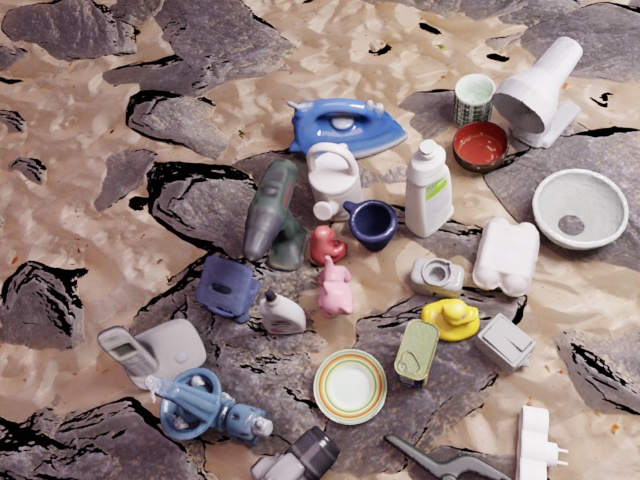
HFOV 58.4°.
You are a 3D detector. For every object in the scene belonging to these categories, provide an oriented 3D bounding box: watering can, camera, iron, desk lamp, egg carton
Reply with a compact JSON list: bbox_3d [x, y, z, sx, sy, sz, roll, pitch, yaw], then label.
[{"bbox_3d":[0.028,-0.117,1.116,0.101,0.194,0.172,-11,62,3],"label":"watering can"},{"bbox_3d":[-0.024,0.379,0.920,0.137,0.101,0.143,-43,65,-13],"label":"camera"},{"bbox_3d":[0.056,-0.254,1.212,0.258,0.142,0.118,-3,62,8],"label":"iron"},{"bbox_3d":[0.432,-0.278,1.124,0.117,0.214,0.203,38,74,24],"label":"desk lamp"},{"bbox_3d":[0.345,0.031,1.059,0.107,0.069,0.150,12,65,15],"label":"egg carton"}]

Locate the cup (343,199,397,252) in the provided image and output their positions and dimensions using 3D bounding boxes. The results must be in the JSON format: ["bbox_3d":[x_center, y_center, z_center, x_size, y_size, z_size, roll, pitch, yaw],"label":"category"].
[{"bbox_3d":[0.094,-0.025,1.114,0.117,0.095,0.092,34,73,23],"label":"cup"}]

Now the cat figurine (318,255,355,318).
[{"bbox_3d":[0.026,0.089,1.053,0.067,0.118,0.127,-12,62,3],"label":"cat figurine"}]

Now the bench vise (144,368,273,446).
[{"bbox_3d":[-0.183,0.263,0.938,0.207,0.220,0.121,-4,62,7],"label":"bench vise"}]

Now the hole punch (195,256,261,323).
[{"bbox_3d":[-0.179,0.095,1.098,0.108,0.091,0.101,16,66,17],"label":"hole punch"}]

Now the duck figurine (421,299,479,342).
[{"bbox_3d":[0.232,0.132,1.016,0.104,0.086,0.077,6,64,12],"label":"duck figurine"}]

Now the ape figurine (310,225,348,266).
[{"bbox_3d":[0.010,0.004,1.114,0.076,0.092,0.077,-38,63,-11],"label":"ape figurine"}]

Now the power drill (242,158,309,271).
[{"bbox_3d":[-0.081,-0.026,1.078,0.075,0.209,0.229,4,64,12],"label":"power drill"}]

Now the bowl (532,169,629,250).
[{"bbox_3d":[0.479,-0.046,1.075,0.167,0.075,0.167,-4,62,7],"label":"bowl"}]

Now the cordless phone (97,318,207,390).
[{"bbox_3d":[-0.296,0.186,1.016,0.147,0.185,0.094,-27,62,-5],"label":"cordless phone"}]

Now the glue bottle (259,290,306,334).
[{"bbox_3d":[-0.074,0.125,1.019,0.078,0.173,0.037,-7,62,6],"label":"glue bottle"}]
